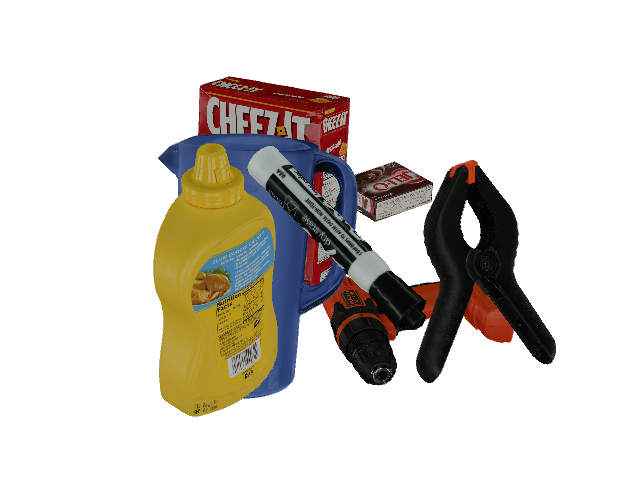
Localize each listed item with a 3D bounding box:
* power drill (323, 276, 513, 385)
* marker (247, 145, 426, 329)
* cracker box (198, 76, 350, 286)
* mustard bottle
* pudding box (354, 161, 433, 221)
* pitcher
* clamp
[{"bbox_3d":[0.105,0.084,1.129,0.187,0.057,0.184,-6,28,-12],"label":"power drill"},{"bbox_3d":[0.008,-0.001,0.519,0.121,0.020,0.020,46,23,24],"label":"marker"},{"bbox_3d":[-0.058,-0.066,1.218,0.164,0.214,0.072,14,24,26],"label":"cracker box"},{"bbox_3d":[-0.071,0.023,0.731,0.058,0.192,0.096,26,40,33],"label":"mustard bottle"},{"bbox_3d":[0.097,-0.074,1.591,0.113,0.039,0.090,-22,35,-29],"label":"pudding box"},{"bbox_3d":[-0.063,0.021,1.011,0.144,0.243,0.149,-8,15,-40],"label":"pitcher"},{"bbox_3d":[0.112,0.027,0.824,0.120,0.171,0.039,-15,-3,-29],"label":"clamp"}]
